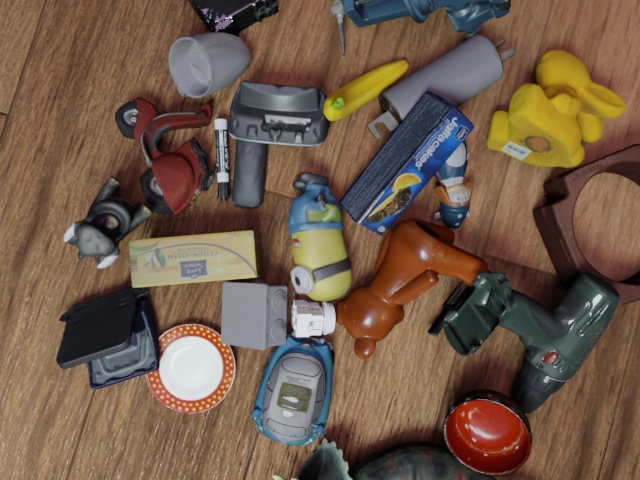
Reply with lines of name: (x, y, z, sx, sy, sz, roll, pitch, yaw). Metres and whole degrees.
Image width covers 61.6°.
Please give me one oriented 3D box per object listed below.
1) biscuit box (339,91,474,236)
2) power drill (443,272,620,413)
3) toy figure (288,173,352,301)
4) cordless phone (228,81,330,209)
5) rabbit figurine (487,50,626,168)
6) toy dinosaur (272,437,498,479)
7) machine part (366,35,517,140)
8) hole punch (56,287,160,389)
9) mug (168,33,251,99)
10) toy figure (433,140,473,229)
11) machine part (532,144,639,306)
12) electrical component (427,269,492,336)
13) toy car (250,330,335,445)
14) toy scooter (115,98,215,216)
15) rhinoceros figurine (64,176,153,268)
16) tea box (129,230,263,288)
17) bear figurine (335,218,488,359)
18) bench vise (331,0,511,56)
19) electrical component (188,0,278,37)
biscuit box: (0.119, -0.104, 0.748, 0.059, 0.063, 0.202, 26, 110, -41)
power drill: (0.269, 0.133, 0.707, 0.207, 0.086, 0.232, 21, 114, -19)
toy figure: (-0.001, -0.003, 0.768, 0.089, 0.082, 0.180, -2, 82, 8)
cordless phone: (-0.063, -0.133, 0.787, 0.147, 0.089, 0.184, 6, 98, 1)
rabbit figurine: (0.343, -0.197, 0.768, 0.162, 0.121, 0.173, 19, 68, 8)
toy dinosaur: (0.122, 0.349, 0.739, 0.405, 0.131, 0.192, -13, 88, -7)
machine part: (0.175, -0.223, 0.784, 0.243, 0.079, 0.079, -32, 88, -1)
hole punch: (-0.292, 0.139, 0.760, 0.142, 0.092, 0.116, -20, 44, 8)
mug: (-0.155, -0.249, 0.777, 0.081, 0.109, 0.107, 50, 45, 3)
toy figure: (0.190, -0.093, 0.788, 0.064, 0.058, 0.154, -9, 88, 15)
machine part: (0.429, -0.021, 0.770, 0.201, 0.087, 0.201, -22, 87, 0)
electrical component: (0.209, 0.097, 0.768, 0.048, 0.075, 0.119, 35, 84, 2)
toy car: (-0.032, 0.214, 0.747, 0.109, 0.103, 0.161, 15, 89, 0)
toy scooter: (-0.206, -0.132, 0.780, 0.135, 0.075, 0.184, -22, 85, -7)
rhinoceros figurine: (-0.287, -0.023, 0.715, 0.112, 0.190, 0.073, -46, 110, -5)
tea box: (-0.170, 0.026, 0.759, 0.170, 0.098, 0.068, -4, 87, -2)
bear figurine: (0.116, 0.071, 0.756, 0.132, 0.120, 0.195, 16, 111, -32)
bench vise: (0.136, -0.347, 0.761, 0.241, 0.223, 0.128, -7, 81, 29)
electrical component: (-0.143, -0.377, 0.801, 0.115, 0.058, 0.134, -33, 88, -4)
